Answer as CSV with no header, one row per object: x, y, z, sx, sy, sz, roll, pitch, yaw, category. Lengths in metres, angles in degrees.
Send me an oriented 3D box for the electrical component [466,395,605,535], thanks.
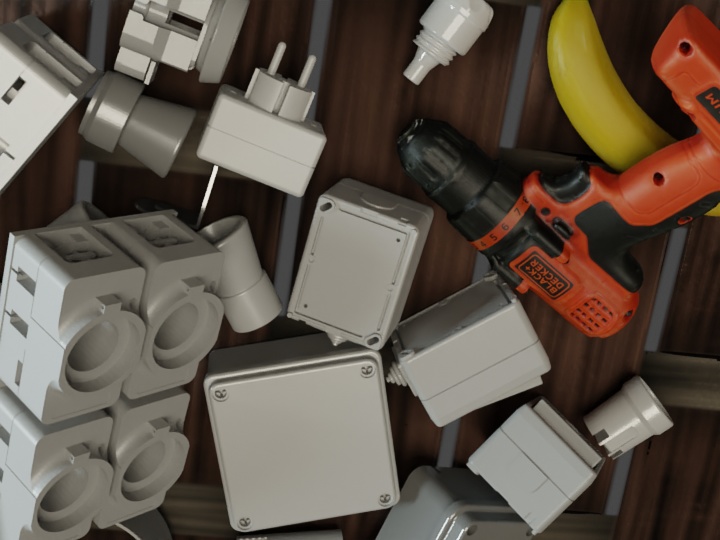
0.118,0.119,0.690,0.061,0.096,0.061,45,100,14,electrical component

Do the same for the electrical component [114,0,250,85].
-0.097,-0.139,0.602,0.057,0.058,0.078,20,104,-9,electrical component

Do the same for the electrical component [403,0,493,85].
0.048,-0.136,0.629,0.035,0.035,0.061,35,103,-15,electrical component

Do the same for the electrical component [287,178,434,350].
0.000,0.000,0.650,0.062,0.061,0.096,20,111,9,electrical component

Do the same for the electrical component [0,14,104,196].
-0.230,-0.052,0.589,0.060,0.105,0.186,41,99,-16,electrical component

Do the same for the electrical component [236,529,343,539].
-0.052,0.198,0.719,0.081,0.043,0.043,-3,108,-5,electrical component

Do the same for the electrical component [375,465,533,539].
0.054,0.191,0.705,0.078,0.057,0.113,14,108,-42,electrical component

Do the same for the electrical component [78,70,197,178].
-0.129,-0.085,0.622,0.055,0.045,0.045,26,103,-13,electrical component

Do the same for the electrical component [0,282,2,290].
-0.233,0.033,0.639,0.048,0.062,0.048,-2,108,-6,electrical component

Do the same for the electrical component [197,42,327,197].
-0.050,-0.093,0.626,0.066,0.047,0.076,21,104,-12,electrical component

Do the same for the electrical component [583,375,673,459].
0.178,0.099,0.715,0.046,0.040,0.040,-37,107,12,electrical component

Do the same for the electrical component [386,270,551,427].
0.063,0.055,0.676,0.096,0.061,0.061,-28,108,3,electrical component

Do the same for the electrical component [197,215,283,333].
-0.075,0.005,0.658,0.044,0.044,0.065,-25,113,2,electrical component

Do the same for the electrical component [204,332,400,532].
-0.036,0.100,0.683,0.109,0.056,0.108,-9,108,-3,electrical component

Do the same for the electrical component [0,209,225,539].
-0.149,0.067,0.613,0.105,0.060,0.186,-13,129,-47,electrical component

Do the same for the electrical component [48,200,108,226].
-0.166,-0.008,0.638,0.047,0.055,0.055,-41,107,3,electrical component
